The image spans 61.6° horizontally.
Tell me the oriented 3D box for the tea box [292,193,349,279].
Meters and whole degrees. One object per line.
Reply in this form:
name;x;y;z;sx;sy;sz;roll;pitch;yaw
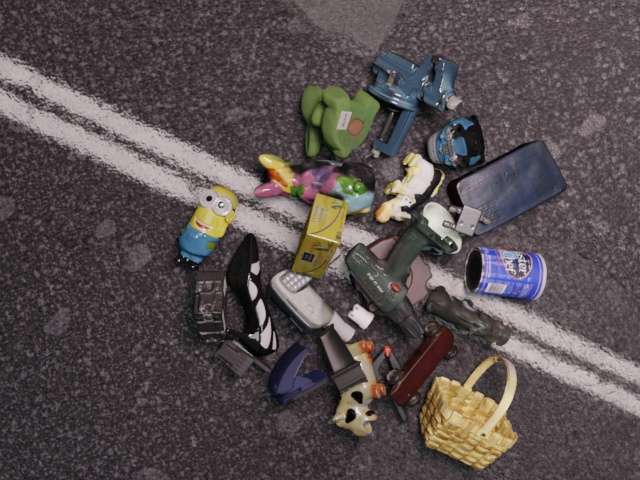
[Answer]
tea box;-0.002;-0.003;1.062;0.068;0.169;0.098;15;59;-4

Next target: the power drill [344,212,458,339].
power drill;0.180;0.062;1.082;0.232;0.086;0.207;42;116;2

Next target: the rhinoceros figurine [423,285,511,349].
rhinoceros figurine;0.318;0.164;1.157;0.190;0.112;0.073;28;89;2

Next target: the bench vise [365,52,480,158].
bench vise;0.178;-0.267;1.102;0.224;0.129;0.240;35;117;21

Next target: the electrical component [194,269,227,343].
electrical component;-0.222;0.127;1.099;0.058;0.134;0.114;0;137;-7

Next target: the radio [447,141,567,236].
radio;0.400;-0.114;1.167;0.230;0.073;0.131;-28;94;-4

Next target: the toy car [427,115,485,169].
toy car;0.279;-0.197;1.132;0.103;0.161;0.109;-6;105;39

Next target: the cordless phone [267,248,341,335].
cordless phone;-0.005;0.097;1.139;0.184;0.088;0.147;-41;76;-17

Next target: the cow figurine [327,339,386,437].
cow figurine;0.071;0.319;1.145;0.127;0.085;0.195;-18;77;22

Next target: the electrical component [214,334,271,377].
electrical component;-0.164;0.254;1.142;0.119;0.075;0.048;39;89;-8

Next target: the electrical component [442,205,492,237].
electrical component;0.307;-0.038;1.119;0.094;0.021;0.063;18;99;1

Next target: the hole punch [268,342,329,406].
hole punch;-0.058;0.279;1.126;0.116;0.142;0.092;-29;96;-16

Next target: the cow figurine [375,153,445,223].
cow figurine;0.192;-0.096;1.155;0.098;0.068;0.167;32;91;-12

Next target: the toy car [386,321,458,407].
toy car;0.219;0.268;1.165;0.202;0.053;0.089;-46;111;-18

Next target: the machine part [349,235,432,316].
machine part;0.154;0.078;1.166;0.179;0.056;0.179;0;92;-5

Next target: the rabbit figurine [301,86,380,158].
rabbit figurine;0.024;-0.249;1.103;0.121;0.170;0.158;-13;128;-31

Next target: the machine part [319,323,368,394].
machine part;0.040;0.241;1.110;0.084;0.039;0.139;-32;71;21

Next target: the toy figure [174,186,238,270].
toy figure;-0.238;-0.029;1.117;0.082;0.089;0.180;25;100;-21

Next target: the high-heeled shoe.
high-heeled shoe;-0.126;0.119;1.149;0.145;0.086;0.248;24;69;-40

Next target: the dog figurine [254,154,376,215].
dog figurine;-0.019;-0.115;1.086;0.219;0.192;0.108;5;99;-20
